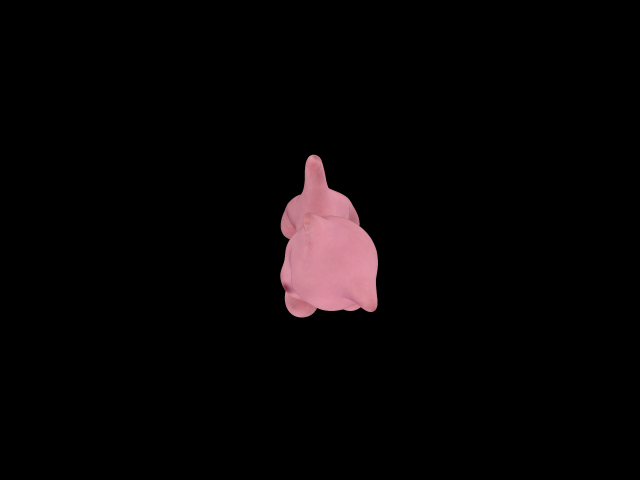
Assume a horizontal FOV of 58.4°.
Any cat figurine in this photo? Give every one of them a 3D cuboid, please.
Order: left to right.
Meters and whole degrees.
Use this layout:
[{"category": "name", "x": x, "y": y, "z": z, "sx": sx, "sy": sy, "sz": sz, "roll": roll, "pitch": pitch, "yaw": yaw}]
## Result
[{"category": "cat figurine", "x": 0.004, "y": 0.001, "z": 0.400, "sx": 0.067, "sy": 0.118, "sz": 0.127, "roll": -6, "pitch": 63, "yaw": -3}]
